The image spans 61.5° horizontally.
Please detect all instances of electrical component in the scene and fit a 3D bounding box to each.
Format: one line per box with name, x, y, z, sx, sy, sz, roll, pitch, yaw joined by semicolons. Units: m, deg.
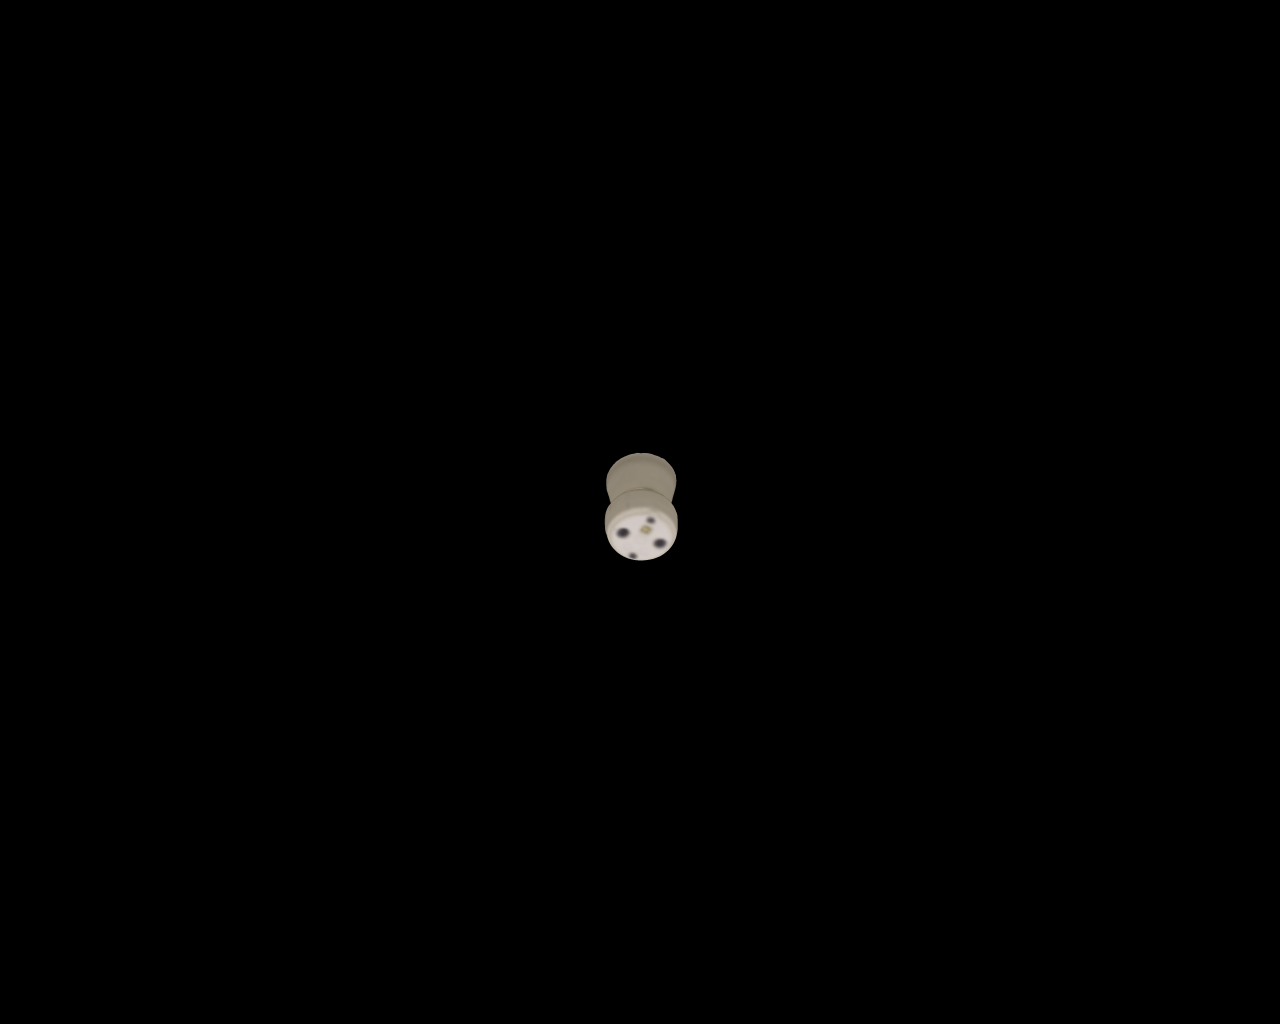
electrical component;0.001;-0.003;0.650;0.045;0.044;0.055;0;41;0
